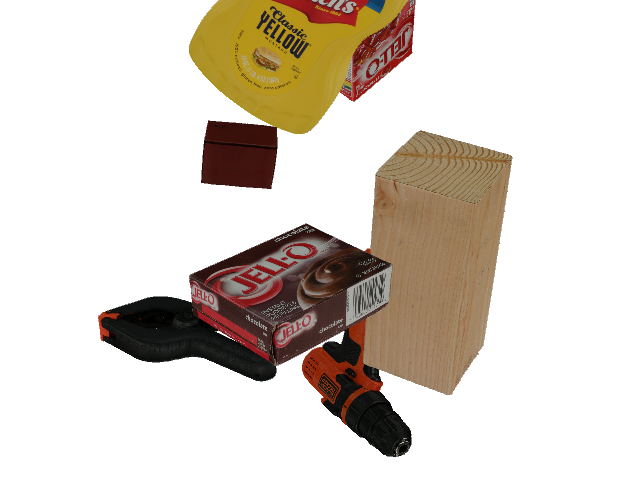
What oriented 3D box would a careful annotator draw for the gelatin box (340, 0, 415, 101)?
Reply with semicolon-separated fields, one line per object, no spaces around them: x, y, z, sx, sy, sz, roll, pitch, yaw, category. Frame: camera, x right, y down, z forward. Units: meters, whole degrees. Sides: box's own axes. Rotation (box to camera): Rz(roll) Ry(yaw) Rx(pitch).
0.049;-0.180;0.966;0.030;0.073;0.089;34;59;25;gelatin box

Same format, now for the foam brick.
-0.086;-0.092;1.142;0.078;0.051;0.053;5;31;-3;foam brick

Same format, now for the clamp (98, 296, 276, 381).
-0.114;0.077;0.983;0.171;0.039;0.120;9;27;6;clamp

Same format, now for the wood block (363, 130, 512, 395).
0.100;0.021;0.941;0.091;0.206;0.090;18;38;22;wood block

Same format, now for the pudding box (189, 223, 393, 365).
-0.020;0.034;0.738;0.113;0.039;0.090;-23;36;-38;pudding box

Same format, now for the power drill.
0.065;0.117;1.157;0.057;0.188;0.185;13;17;-40;power drill

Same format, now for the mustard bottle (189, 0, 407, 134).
0.002;-0.155;0.627;0.192;0.096;0.058;-50;4;40;mustard bottle
